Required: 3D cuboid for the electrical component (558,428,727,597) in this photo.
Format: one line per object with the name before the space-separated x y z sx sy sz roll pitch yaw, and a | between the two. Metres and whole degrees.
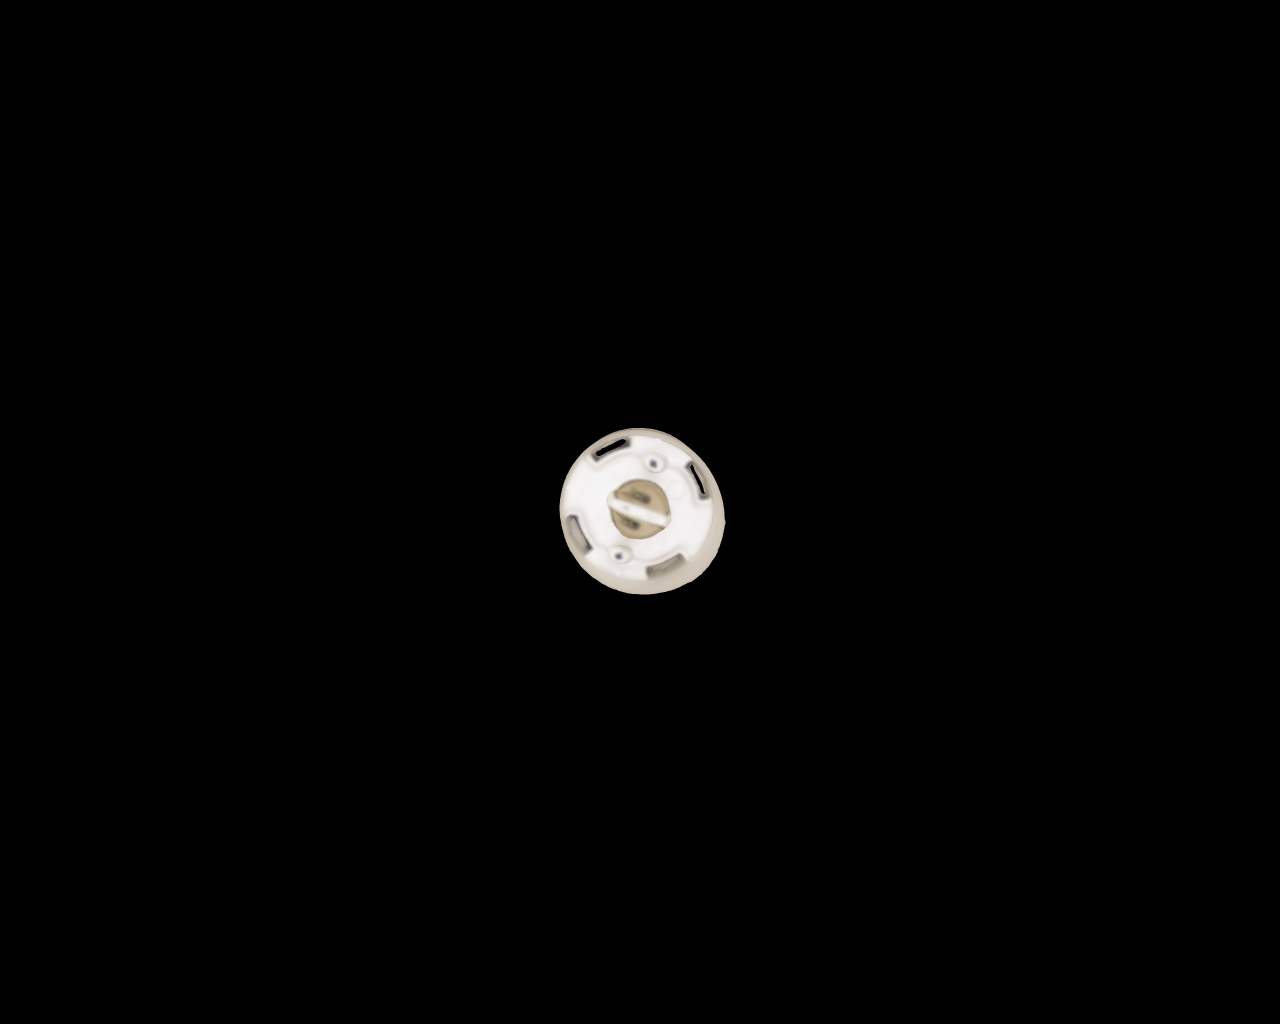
electrical component | 0.001 -0.003 0.650 0.099 0.099 0.064 0 12 0
